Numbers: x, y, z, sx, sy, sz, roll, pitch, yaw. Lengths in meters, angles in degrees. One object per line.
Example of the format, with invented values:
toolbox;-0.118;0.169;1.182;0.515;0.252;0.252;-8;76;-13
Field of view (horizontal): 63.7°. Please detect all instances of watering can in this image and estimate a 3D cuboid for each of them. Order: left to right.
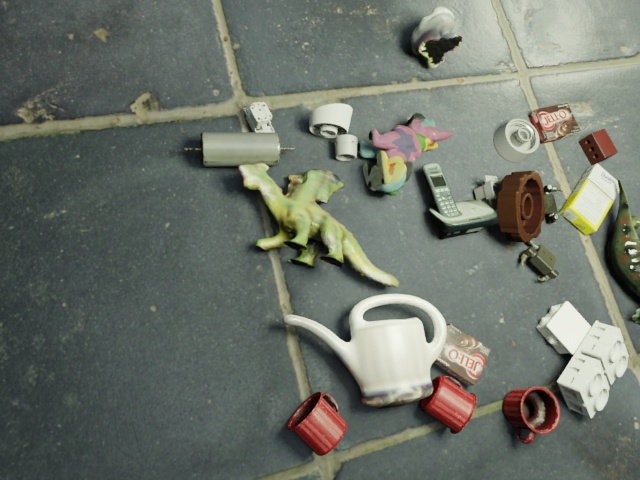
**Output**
watering can;0.103;0.229;1.055;0.348;0.102;0.227;-5;75;-13

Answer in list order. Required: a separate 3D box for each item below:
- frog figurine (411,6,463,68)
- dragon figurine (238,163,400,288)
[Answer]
frog figurine;0.295;-0.545;1.337;0.122;0.134;0.163;6;57;-7
dragon figurine;0.003;-0.057;1.131;0.409;0.120;0.248;21;61;-16
